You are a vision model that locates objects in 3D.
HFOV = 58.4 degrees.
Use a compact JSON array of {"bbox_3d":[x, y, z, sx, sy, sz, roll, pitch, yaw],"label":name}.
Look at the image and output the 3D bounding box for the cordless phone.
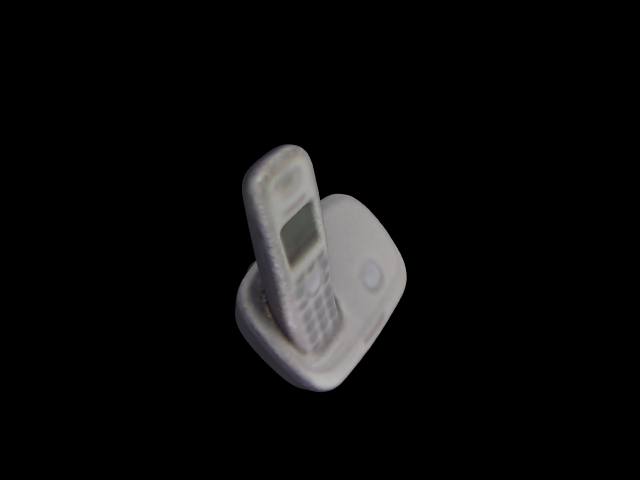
[{"bbox_3d":[0.004,0.001,0.400,0.094,0.185,0.148,22,49,21],"label":"cordless phone"}]
